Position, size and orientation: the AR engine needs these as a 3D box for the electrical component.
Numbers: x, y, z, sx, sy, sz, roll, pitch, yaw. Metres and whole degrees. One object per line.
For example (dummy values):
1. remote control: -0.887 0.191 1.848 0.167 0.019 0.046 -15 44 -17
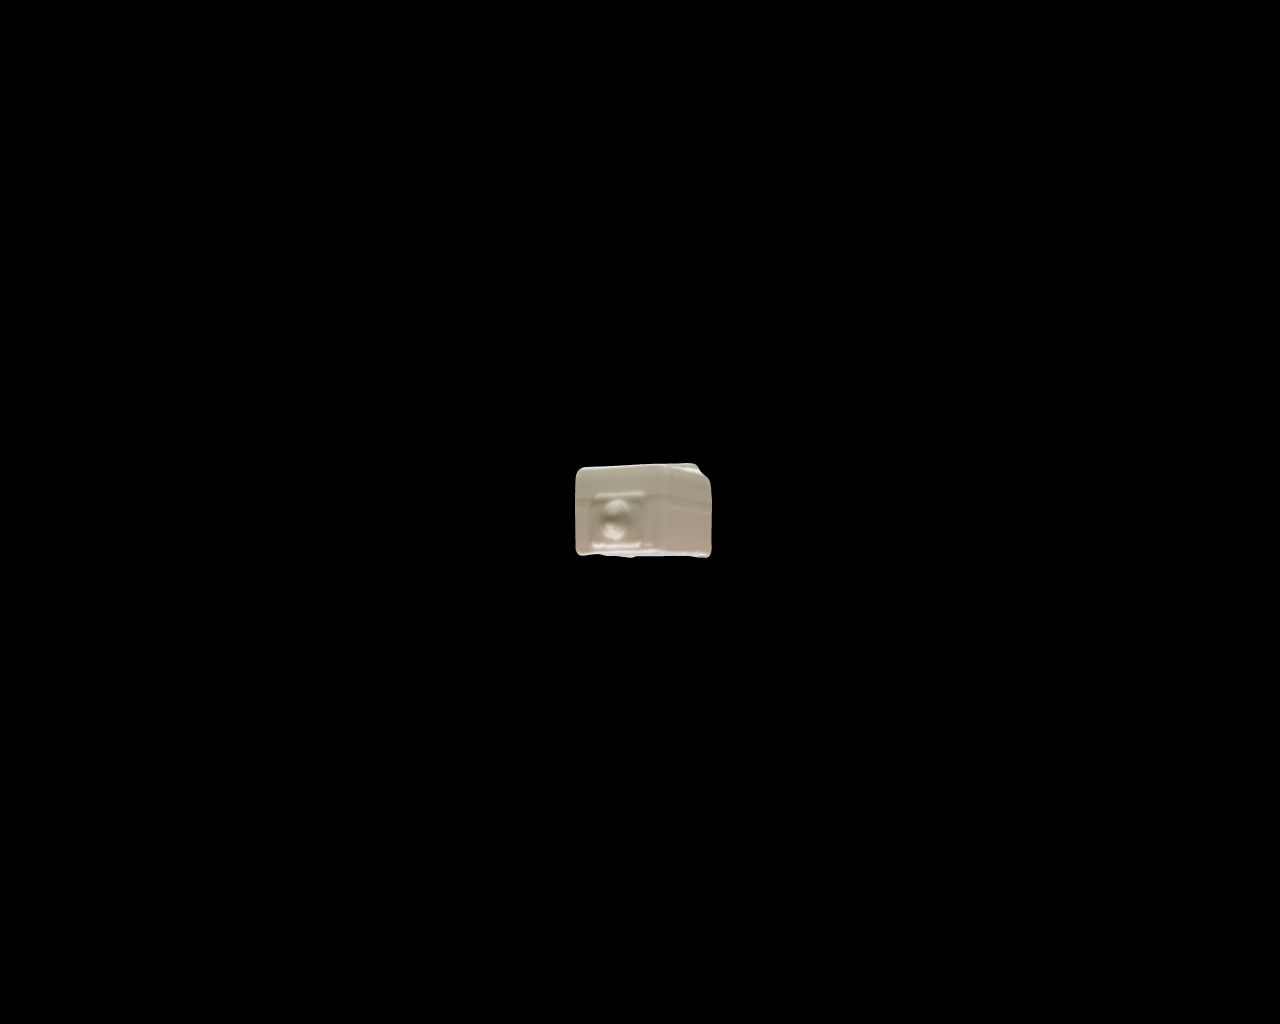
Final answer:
1. electrical component: 0.001 -0.003 0.650 0.062 0.061 0.096 -2 -5 24
